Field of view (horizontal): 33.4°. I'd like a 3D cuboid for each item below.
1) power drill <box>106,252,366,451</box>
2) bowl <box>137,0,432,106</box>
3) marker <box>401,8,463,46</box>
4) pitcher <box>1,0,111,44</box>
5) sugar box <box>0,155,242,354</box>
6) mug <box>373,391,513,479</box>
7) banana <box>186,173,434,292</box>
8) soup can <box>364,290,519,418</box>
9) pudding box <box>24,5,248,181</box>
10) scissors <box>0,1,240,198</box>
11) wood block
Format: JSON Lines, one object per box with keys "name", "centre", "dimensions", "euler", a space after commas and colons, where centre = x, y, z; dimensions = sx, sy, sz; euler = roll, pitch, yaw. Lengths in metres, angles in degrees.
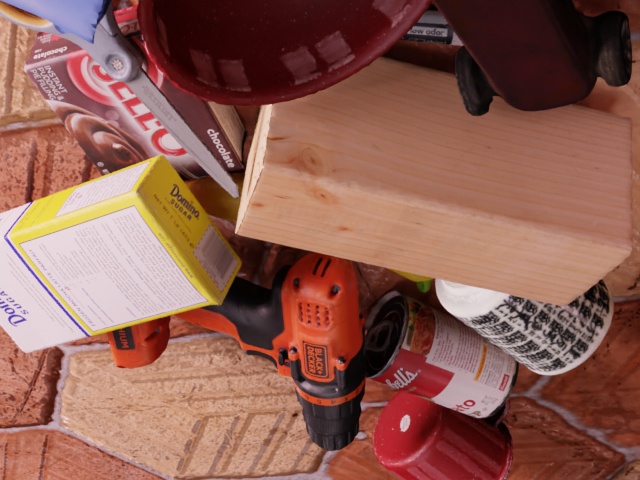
{"name": "power drill", "centre": [-0.058, 0.072, 0.764], "dimensions": [0.188, 0.057, 0.184], "euler": [9, 132, 14]}
{"name": "bowl", "centre": [-0.017, -0.139, 0.505], "dimensions": [0.162, 0.055, 0.162], "euler": [-19, 148, -13]}
{"name": "marker", "centre": [0.027, -0.120, 0.581], "dimensions": [0.121, 0.020, 0.020], "euler": [5, 142, 1]}
{"name": "pitcher", "centre": [-0.177, -0.193, 0.435], "dimensions": [0.242, 0.149, 0.145], "euler": [20, -177, -13]}
{"name": "sugar box", "centre": [-0.147, 0.013, 0.680], "dimensions": [0.177, 0.048, 0.093], "euler": [-13, 123, 33]}
{"name": "mug", "centre": [0.106, 0.161, 0.881], "dimensions": [0.081, 0.093, 0.117], "euler": [37, 101, -27]}
{"name": "banana", "centre": [0.008, -0.007, 0.711], "dimensions": [0.197, 0.037, 0.070], "euler": [22, 138, -20]}
{"name": "soup can", "centre": [0.088, 0.086, 0.794], "dimensions": [0.102, 0.068, 0.069], "euler": [23, 139, -20]}
{"name": "pudding box", "centre": [-0.105, -0.082, 0.630], "dimensions": [0.090, 0.039, 0.113], "euler": [-10, 139, 19]}
{"name": "scissors", "centre": [-0.101, -0.112, 0.559], "dimensions": [0.201, 0.016, 0.096], "euler": [36, 124, -5]}
{"name": "wood block", "centre": [0.065, -0.036, 0.614], "dimensions": [0.206, 0.091, 0.090], "euler": [12, 154, -9]}
